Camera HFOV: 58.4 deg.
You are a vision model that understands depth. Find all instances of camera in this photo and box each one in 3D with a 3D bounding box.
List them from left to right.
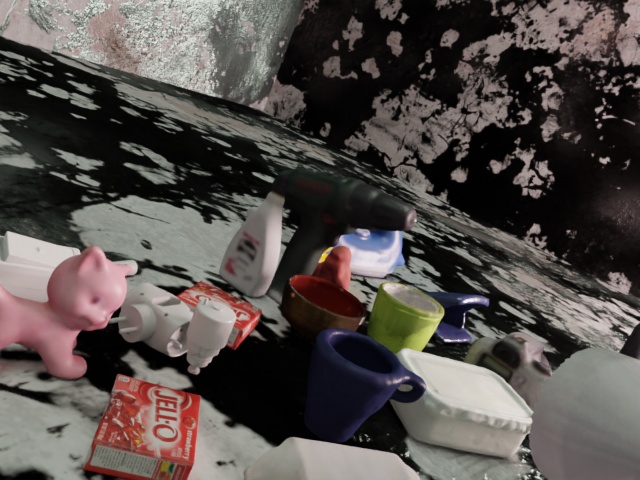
[{"bbox_3d":[0.292,0.188,0.806,0.142,0.101,0.137,35,18,36],"label":"camera"}]

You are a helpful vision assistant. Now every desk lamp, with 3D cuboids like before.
[{"bbox_3d":[0.233,0.212,0.416,0.118,0.213,0.202,16,17,-25],"label":"desk lamp"}]

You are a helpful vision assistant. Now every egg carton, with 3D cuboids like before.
[{"bbox_3d":[0.019,0.202,0.410,0.151,0.069,0.107,17,16,-23],"label":"egg carton"}]

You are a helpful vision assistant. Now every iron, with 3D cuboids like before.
[{"bbox_3d":[0.067,-0.018,1.101,0.259,0.141,0.118,9,21,-43],"label":"iron"}]

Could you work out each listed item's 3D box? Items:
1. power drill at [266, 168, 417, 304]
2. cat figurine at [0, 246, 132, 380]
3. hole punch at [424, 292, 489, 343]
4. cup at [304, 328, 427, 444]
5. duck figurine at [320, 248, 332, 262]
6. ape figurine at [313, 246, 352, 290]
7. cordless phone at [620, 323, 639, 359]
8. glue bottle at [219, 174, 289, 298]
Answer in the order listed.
[{"bbox_3d":[0.007,0.003,0.808,0.228,0.208,0.076,33,18,32],"label":"power drill"},{"bbox_3d":[-0.220,0.050,0.479,0.128,0.118,0.067,10,20,-41],"label":"cat figurine"},{"bbox_3d":[0.212,0.113,0.965,0.109,0.091,0.100,8,21,-45],"label":"hole punch"},{"bbox_3d":[0.035,0.151,0.558,0.118,0.095,0.091,22,15,-6],"label":"cup"},{"bbox_3d":[0.001,0.019,0.983,0.105,0.086,0.077,19,15,-16],"label":"duck figurine"},{"bbox_3d":[0.019,0.050,0.890,0.076,0.092,0.077,8,21,-45],"label":"ape figurine"},{"bbox_3d":[0.455,0.202,0.837,0.093,0.185,0.148,34,18,36],"label":"cordless phone"},{"bbox_3d":[-0.081,-0.011,0.792,0.078,0.173,0.037,31,16,25],"label":"glue bottle"}]
